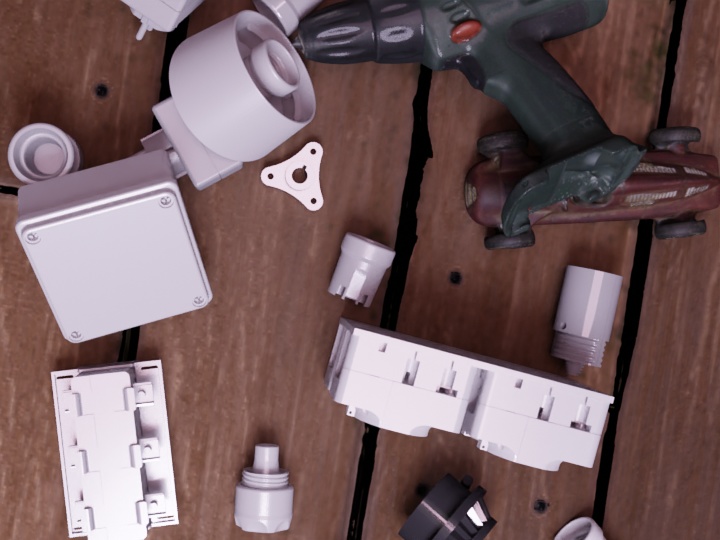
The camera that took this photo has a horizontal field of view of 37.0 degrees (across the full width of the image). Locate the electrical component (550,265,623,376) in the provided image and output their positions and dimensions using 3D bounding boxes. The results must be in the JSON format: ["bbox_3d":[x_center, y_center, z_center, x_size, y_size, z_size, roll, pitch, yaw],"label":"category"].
[{"bbox_3d":[0.171,0.040,0.821,0.043,0.043,0.081,12,90,-7],"label":"electrical component"}]

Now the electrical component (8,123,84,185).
[{"bbox_3d":[-0.223,-0.080,0.768,0.045,0.055,0.045,0,92,-6],"label":"electrical component"}]

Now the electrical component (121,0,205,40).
[{"bbox_3d":[-0.141,-0.197,0.770,0.047,0.083,0.075,34,126,-6],"label":"electrical component"}]

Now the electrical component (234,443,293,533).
[{"bbox_3d":[-0.071,0.161,0.797,0.043,0.043,0.062,3,89,-6],"label":"electrical component"}]

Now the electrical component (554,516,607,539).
[{"bbox_3d":[0.178,0.220,0.829,0.040,0.040,0.046,-41,101,-4],"label":"electrical component"}]

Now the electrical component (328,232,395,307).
[{"bbox_3d":[0.000,0.000,0.803,0.040,0.040,0.046,21,95,-6],"label":"electrical component"}]

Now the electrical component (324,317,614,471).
[{"bbox_3d":[0.072,0.090,0.780,0.186,0.105,0.060,15,90,-6],"label":"electrical component"}]

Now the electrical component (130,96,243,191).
[{"bbox_3d":[-0.134,-0.087,0.781,0.077,0.047,0.065,-29,94,-5],"label":"electrical component"}]

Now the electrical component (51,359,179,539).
[{"bbox_3d":[-0.178,0.130,0.774,0.079,0.063,0.121,-6,92,-6],"label":"electrical component"}]

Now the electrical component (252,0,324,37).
[{"bbox_3d":[-0.050,-0.201,0.792,0.046,0.040,0.040,-43,95,-9],"label":"electrical component"}]

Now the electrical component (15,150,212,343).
[{"bbox_3d":[-0.170,-0.016,0.751,0.109,0.056,0.108,-16,130,-5],"label":"electrical component"}]

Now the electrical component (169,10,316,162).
[{"bbox_3d":[-0.080,-0.131,0.762,0.064,0.099,0.099,-26,95,26],"label":"electrical component"}]
